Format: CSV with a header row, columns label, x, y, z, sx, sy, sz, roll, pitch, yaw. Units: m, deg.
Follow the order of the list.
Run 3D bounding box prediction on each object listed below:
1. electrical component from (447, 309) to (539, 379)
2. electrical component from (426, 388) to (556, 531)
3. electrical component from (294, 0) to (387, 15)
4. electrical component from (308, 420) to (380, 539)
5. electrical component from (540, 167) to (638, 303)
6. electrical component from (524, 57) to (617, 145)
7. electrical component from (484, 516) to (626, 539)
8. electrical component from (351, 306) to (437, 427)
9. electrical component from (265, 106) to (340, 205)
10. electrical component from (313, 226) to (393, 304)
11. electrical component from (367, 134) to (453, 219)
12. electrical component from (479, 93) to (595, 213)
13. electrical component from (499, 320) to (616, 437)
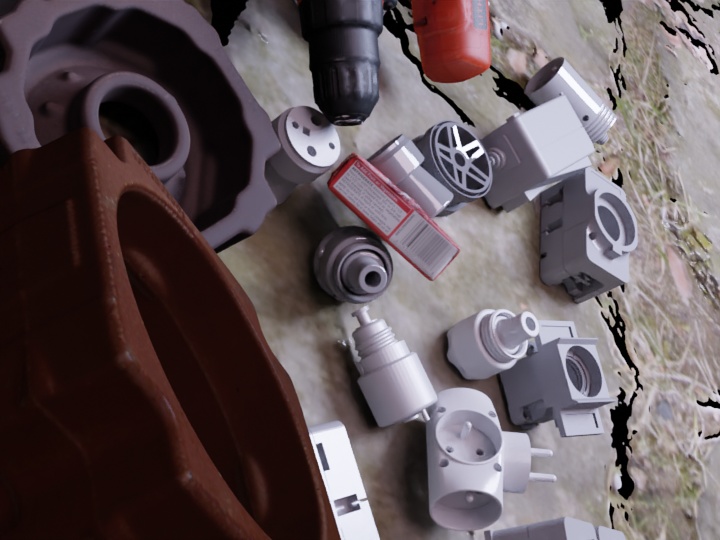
label,x,y,z,sx,sy,sz,roll,pitch,yaw
electrical component,0.091,0.046,0.719,0.043,0.062,0.043,21,55,-34
electrical component,0.081,0.116,0.658,0.079,0.044,0.077,6,43,-5
electrical component,-0.009,-0.194,0.767,0.055,0.048,0.066,-36,94,-39
electrical component,-0.032,0.132,0.568,0.056,0.050,0.089,-6,73,-45
electrical component,0.180,-0.029,0.845,0.050,0.056,0.089,28,52,-29
electrical component,0.183,-0.137,0.914,0.081,0.043,0.043,43,46,-18
electrical component,0.136,0.247,0.633,0.105,0.060,0.186,28,49,-52
electrical component,0.016,0.059,0.659,0.040,0.040,0.078,-21,83,-47
electrical component,-0.045,-0.070,0.660,0.045,0.055,0.045,21,55,-34
electrical component,0.000,0.000,0.654,0.048,0.062,0.048,-3,101,-14
electrical component,0.030,-0.058,0.730,0.055,0.045,0.045,52,44,-9
electrical component,0.127,-0.086,0.823,0.096,0.062,0.061,-29,90,-47
electrical component,0.133,0.078,0.740,0.042,0.064,0.081,4,65,-40
